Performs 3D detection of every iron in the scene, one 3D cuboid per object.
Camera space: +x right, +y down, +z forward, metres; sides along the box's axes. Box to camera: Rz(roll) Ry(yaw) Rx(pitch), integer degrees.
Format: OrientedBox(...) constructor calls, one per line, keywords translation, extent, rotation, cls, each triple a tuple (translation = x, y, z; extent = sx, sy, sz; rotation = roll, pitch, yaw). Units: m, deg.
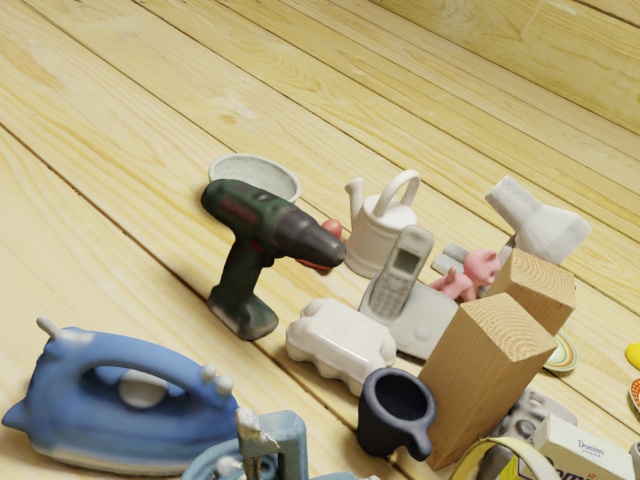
OrientedBox(translation=(-0.176, 0.156, 0.594), extent=(0.258, 0.141, 0.118), rotation=(14, 34, -10), cls="iron")

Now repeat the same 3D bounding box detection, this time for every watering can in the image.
OrientedBox(translation=(0.108, -0.039, 0.977), extent=(0.172, 0.194, 0.101), rotation=(27, 34, 10), cls="watering can")

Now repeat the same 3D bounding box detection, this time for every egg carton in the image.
OrientedBox(translation=(0.030, 0.144, 0.787), extent=(0.150, 0.069, 0.107), rotation=(27, 34, 9), cls="egg carton")

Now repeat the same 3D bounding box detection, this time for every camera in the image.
OrientedBox(translation=(0.290, 0.268, 0.723), extent=(0.136, 0.101, 0.143), rotation=(30, 35, 15), cls="camera")

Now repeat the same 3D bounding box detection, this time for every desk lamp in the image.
OrientedBox(translation=(0.338, 0.005, 1.020), extent=(0.203, 0.213, 0.118), rotation=(32, 35, 17), cls="desk lamp")

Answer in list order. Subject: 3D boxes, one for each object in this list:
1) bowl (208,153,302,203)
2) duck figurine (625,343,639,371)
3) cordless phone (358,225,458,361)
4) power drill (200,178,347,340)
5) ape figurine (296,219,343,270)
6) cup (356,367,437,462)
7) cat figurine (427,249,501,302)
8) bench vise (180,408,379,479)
OrientedBox(translation=(-0.122, -0.083, 1.023), extent=(0.167, 0.075, 0.167), rotation=(14, 34, -10), cls="bowl")
OrientedBox(translation=(0.610, 0.197, 1.011), extent=(0.104, 0.086, 0.078), rotation=(28, 34, 10), cls="duck figurine")
OrientedBox(translation=(0.146, 0.077, 0.841), extent=(0.147, 0.185, 0.094), rotation=(22, 33, 3), cls="cordless phone")
OrientedBox(translation=(-0.078, 0.028, 0.768), extent=(0.229, 0.208, 0.076), rotation=(37, 37, 24), cls="power drill")
OrientedBox(translation=(0.009, 0.003, 0.956), extent=(0.076, 0.092, 0.077), rotation=(-5, 41, -34), cls="ape figurine")
OrientedBox(translation=(0.087, 0.225, 0.680), extent=(0.092, 0.095, 0.117), rotation=(0, 39, -28), cls="cup")
OrientedBox(translation=(0.259, 0.058, 0.990), extent=(0.128, 0.118, 0.067), rotation=(-6, 42, -34), cls="cat figurine")
OrientedBox(translation=(-0.035, 0.213, 0.517), extent=(0.208, 0.220, 0.121), rotation=(-8, 43, -36), cls="bench vise")
